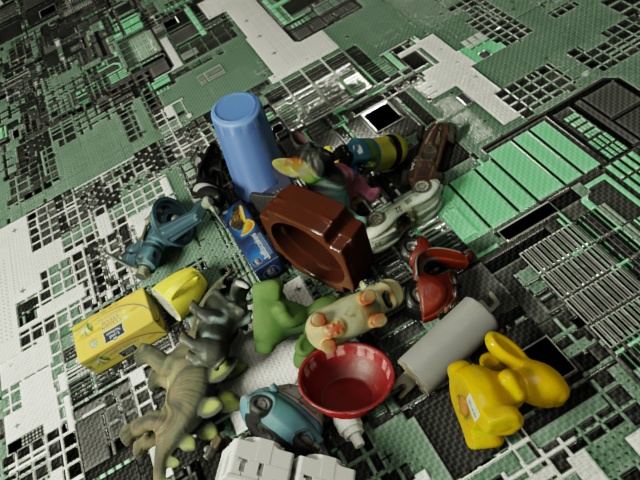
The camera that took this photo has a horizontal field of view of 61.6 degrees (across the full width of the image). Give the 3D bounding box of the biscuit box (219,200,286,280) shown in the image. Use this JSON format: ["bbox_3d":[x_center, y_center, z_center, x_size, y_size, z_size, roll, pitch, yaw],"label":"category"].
[{"bbox_3d":[-0.147,0.002,1.160,0.063,0.059,0.203,-33,53,-6],"label":"biscuit box"}]

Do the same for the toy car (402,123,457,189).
[{"bbox_3d":[0.242,-0.187,1.174,0.089,0.053,0.202,7,60,26],"label":"toy car"}]

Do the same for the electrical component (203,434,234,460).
[{"bbox_3d":[-0.145,0.361,0.886,0.045,0.102,0.078,-45,45,-10],"label":"electrical component"}]

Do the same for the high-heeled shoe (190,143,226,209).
[{"bbox_3d":[-0.244,-0.158,1.257,0.249,0.086,0.145,20,82,59],"label":"high-heeled shoe"}]

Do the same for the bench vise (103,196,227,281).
[{"bbox_3d":[-0.329,-0.021,1.180,0.241,0.128,0.224,-26,25,28],"label":"bench vise"}]

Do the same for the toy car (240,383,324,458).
[{"bbox_3d":[-0.050,0.295,0.899,0.162,0.109,0.103,26,49,22],"label":"toy car"}]

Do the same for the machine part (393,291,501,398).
[{"bbox_3d":[0.216,0.178,0.907,0.243,0.079,0.079,-39,53,-12],"label":"machine part"}]

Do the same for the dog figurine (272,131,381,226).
[{"bbox_3d":[0.002,-0.115,1.065,0.108,0.219,0.192,-59,20,-16],"label":"dog figurine"}]

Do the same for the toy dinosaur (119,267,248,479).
[{"bbox_3d":[-0.237,0.246,0.998,0.199,0.104,0.471,-5,52,6],"label":"toy dinosaur"}]

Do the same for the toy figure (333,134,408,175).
[{"bbox_3d":[0.113,-0.182,1.152,0.089,0.180,0.082,-18,84,50],"label":"toy figure"}]

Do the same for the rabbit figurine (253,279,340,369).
[{"bbox_3d":[-0.037,0.147,0.991,0.170,0.121,0.159,-3,58,-2],"label":"rabbit figurine"}]

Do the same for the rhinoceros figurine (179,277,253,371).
[{"bbox_3d":[-0.180,0.145,0.976,0.112,0.073,0.190,4,42,12],"label":"rhinoceros figurine"}]

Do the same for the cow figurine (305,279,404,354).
[{"bbox_3d":[0.063,0.128,0.940,0.195,0.127,0.085,-25,89,-19],"label":"cow figurine"}]

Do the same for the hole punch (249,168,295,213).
[{"bbox_3d":[-0.070,-0.087,1.160,0.116,0.142,0.092,15,57,39],"label":"hole punch"}]

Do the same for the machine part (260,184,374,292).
[{"bbox_3d":[-0.002,-0.003,1.028,0.202,0.200,0.087,22,63,30],"label":"machine part"}]

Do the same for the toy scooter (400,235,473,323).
[{"bbox_3d":[0.219,0.067,0.989,0.135,0.075,0.184,-3,54,6],"label":"toy scooter"}]

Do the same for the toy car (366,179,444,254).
[{"bbox_3d":[0.170,-0.049,1.085,0.202,0.073,0.056,-34,49,-7],"label":"toy car"}]

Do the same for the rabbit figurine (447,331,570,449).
[{"bbox_3d":[0.295,0.232,0.840,0.173,0.121,0.162,-10,43,-6],"label":"rabbit figurine"}]

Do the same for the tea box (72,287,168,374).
[{"bbox_3d":[-0.414,0.187,1.112,0.170,0.068,0.098,-31,52,-6],"label":"tea box"}]
